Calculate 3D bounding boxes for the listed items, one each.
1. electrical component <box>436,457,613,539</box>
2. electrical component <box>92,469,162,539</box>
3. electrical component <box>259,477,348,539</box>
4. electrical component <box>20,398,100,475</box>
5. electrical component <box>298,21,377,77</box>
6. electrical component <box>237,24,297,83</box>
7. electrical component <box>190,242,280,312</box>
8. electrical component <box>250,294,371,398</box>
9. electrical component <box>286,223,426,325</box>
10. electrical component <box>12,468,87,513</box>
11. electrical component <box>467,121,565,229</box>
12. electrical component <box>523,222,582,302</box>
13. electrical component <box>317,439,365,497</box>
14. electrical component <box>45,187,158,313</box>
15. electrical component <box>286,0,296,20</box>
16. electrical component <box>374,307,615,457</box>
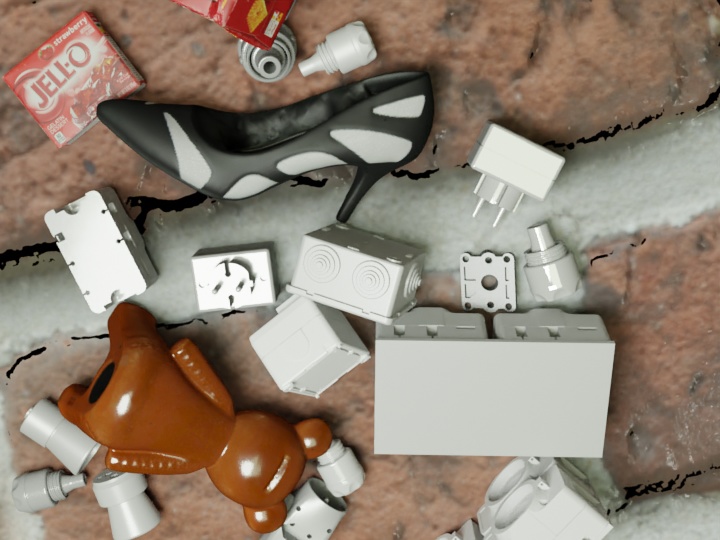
[{"bbox_3d":[0.115,0.240,0.902,0.060,0.105,0.186,41,99,-6],"label":"electrical component"},{"bbox_3d":[-0.202,0.199,0.931,0.045,0.045,0.055,-19,100,5],"label":"electrical component"},{"bbox_3d":[-0.065,0.212,0.932,0.079,0.043,0.077,37,100,-6],"label":"electrical component"},{"bbox_3d":[-0.257,0.140,0.923,0.065,0.044,0.044,34,100,-1],"label":"electrical component"},{"bbox_3d":[-0.019,-0.172,0.859,0.061,0.035,0.035,-23,100,7],"label":"electrical component"},{"bbox_3d":[-0.072,-0.168,0.845,0.048,0.062,0.048,-3,117,-6],"label":"electrical component"},{"bbox_3d":[-0.104,0.009,0.875,0.066,0.076,0.047,-6,101,2],"label":"electrical component"},{"bbox_3d":[-0.040,0.061,0.884,0.062,0.096,0.061,-38,70,8],"label":"electrical component"},{"bbox_3d":[0.000,0.000,0.856,0.100,0.100,0.048,18,103,13],"label":"electrical component"},{"bbox_3d":[-0.269,0.189,0.936,0.061,0.035,0.035,-14,101,1],"label":"electrical component"},{"bbox_3d":[0.117,-0.072,0.870,0.066,0.047,0.076,26,101,-4],"label":"electrical component"},{"bbox_3d":[0.155,-0.008,0.884,0.043,0.043,0.062,-19,99,5],"label":"electrical component"},{"bbox_3d":[-0.023,0.162,0.926,0.035,0.035,0.061,-29,96,6],"label":"electrical component"},{"bbox_3d":[-0.209,-0.018,0.881,0.050,0.055,0.089,-25,97,5],"label":"electrical component"},{"bbox_3d":[-0.091,-0.238,0.836,0.077,0.066,0.047,33,101,24],"label":"electrical component"},{"bbox_3d":[0.106,0.091,0.885,0.186,0.060,0.105,1,114,1],"label":"electrical component"}]
